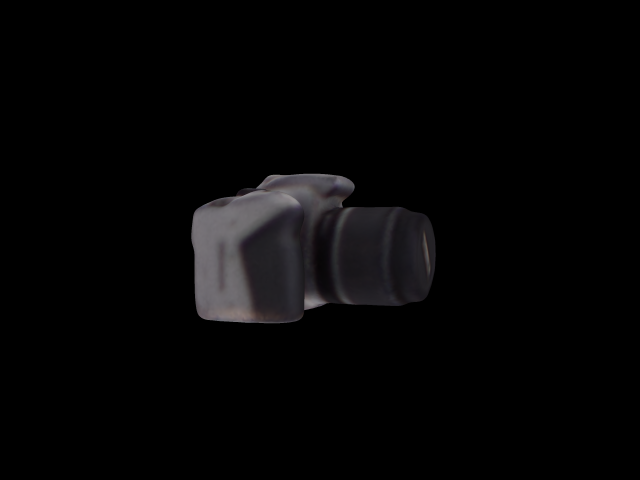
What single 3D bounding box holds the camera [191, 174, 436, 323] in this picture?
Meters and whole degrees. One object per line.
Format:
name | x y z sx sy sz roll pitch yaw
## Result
camera | 0.004 0.001 0.400 0.136 0.101 0.144 0 0 25
